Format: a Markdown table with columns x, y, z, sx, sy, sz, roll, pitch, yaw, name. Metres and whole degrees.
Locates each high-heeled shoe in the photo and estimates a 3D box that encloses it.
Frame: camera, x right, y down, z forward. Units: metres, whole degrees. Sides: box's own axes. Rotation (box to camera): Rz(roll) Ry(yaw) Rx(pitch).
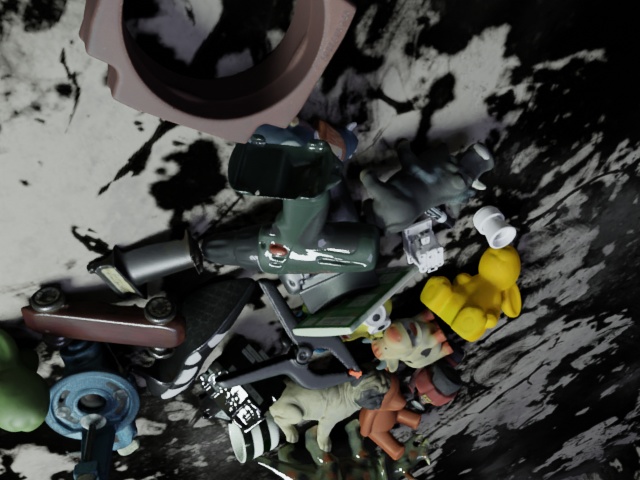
| x | y | z | sx | sy | sz | roll | pitch | yaw | name |
| --- | --- | --- | --- | --- | --- | --- | --- | --- | --- |
| -0.167 | 0.152 | 0.798 | 0.249 | 0.086 | 0.145 | -35 | 148 | 7 | high-heeled shoe |

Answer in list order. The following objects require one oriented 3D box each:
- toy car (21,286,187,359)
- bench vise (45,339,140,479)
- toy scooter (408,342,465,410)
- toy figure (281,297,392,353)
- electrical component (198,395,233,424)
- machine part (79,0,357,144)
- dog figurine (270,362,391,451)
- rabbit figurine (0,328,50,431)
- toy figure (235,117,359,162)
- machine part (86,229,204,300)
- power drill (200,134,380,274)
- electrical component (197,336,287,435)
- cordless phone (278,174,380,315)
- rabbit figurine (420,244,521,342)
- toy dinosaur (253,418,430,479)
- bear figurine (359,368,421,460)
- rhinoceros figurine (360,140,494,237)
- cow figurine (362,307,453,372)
| x | y | z | sx | sy | sz | roll | pitch | yaw | name |
| --- | --- | --- | --- | --- | --- | --- | --- | --- | --- |
| -0.273 | 0.103 | 0.691 | 0.202 | 0.053 | 0.089 | 7 | 135 | -3 | toy car |
| -0.300 | 0.255 | 0.726 | 0.129 | 0.241 | 0.223 | -4 | 118 | -15 | bench vise |
| 0.220 | 0.279 | 1.057 | 0.135 | 0.075 | 0.184 | -48 | 173 | 23 | toy scooter |
| 0.027 | 0.123 | 0.852 | 0.180 | 0.089 | 0.082 | -21 | 154 | 9 | toy figure |
| -0.147 | 0.268 | 0.936 | 0.119 | 0.048 | 0.074 | -44 | 135 | 19 | electrical component |
| -0.088 | -0.201 | 0.472 | 0.201 | 0.087 | 0.201 | 13 | 124 | -35 | machine part |
| 0.011 | 0.260 | 0.944 | 0.172 | 0.121 | 0.190 | 22 | 123 | -22 | dog figurine |
| -0.405 | 0.197 | 0.667 | 0.170 | 0.159 | 0.121 | -10 | 140 | 10 | rabbit figurine |
| -0.020 | -0.111 | 0.617 | 0.154 | 0.057 | 0.064 | 3 | 171 | -29 | toy figure |
| -0.212 | 0.033 | 0.675 | 0.139 | 0.039 | 0.084 | -19 | 130 | 11 | machine part |
| -0.047 | -0.022 | 0.609 | 0.232 | 0.086 | 0.207 | 5 | 144 | 7 | power drill |
| -0.116 | 0.218 | 0.838 | 0.058 | 0.115 | 0.134 | -40 | 178 | 17 | electrical component |
| -0.002 | -0.002 | 0.730 | 0.147 | 0.089 | 0.184 | -24 | 126 | 1 | cordless phone |
| 0.286 | 0.088 | 0.918 | 0.162 | 0.122 | 0.173 | 29 | 97 | -40 | rabbit figurine |
| 0.039 | 0.501 | 1.151 | 0.405 | 0.192 | 0.131 | -5 | 132 | -23 | toy dinosaur |
| 0.142 | 0.335 | 1.088 | 0.120 | 0.132 | 0.195 | -47 | 156 | -37 | bear figurine |
| 0.138 | -0.074 | 0.681 | 0.190 | 0.112 | 0.073 | -30 | 136 | -23 | rhinoceros figurine |
| 0.156 | 0.180 | 0.949 | 0.127 | 0.085 | 0.194 | -33 | 151 | 7 | cow figurine |
